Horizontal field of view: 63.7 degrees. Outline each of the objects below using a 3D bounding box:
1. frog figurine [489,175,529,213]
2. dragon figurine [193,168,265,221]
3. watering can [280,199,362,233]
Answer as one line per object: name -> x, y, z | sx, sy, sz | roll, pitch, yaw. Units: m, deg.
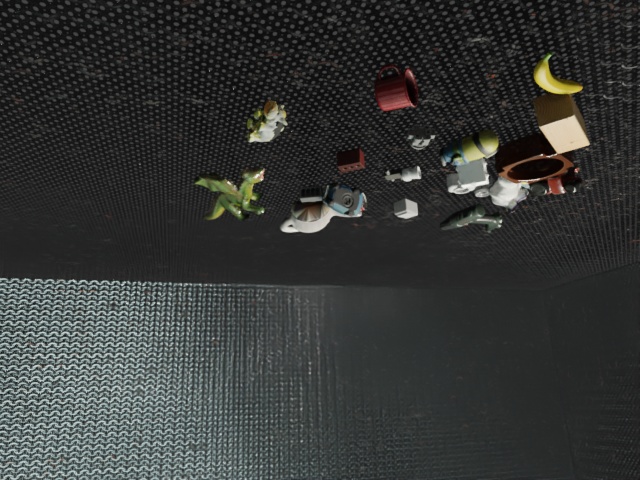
frog figurine -> 0.657, -0.198, 1.818 | 0.137, 0.125, 0.157 | -34, 121, -1
dragon figurine -> -0.343, -0.170, 1.840 | 0.407, 0.125, 0.239 | -15, 141, 31
watering can -> 0.006, -0.104, 2.057 | 0.348, 0.105, 0.221 | -14, 162, -6
